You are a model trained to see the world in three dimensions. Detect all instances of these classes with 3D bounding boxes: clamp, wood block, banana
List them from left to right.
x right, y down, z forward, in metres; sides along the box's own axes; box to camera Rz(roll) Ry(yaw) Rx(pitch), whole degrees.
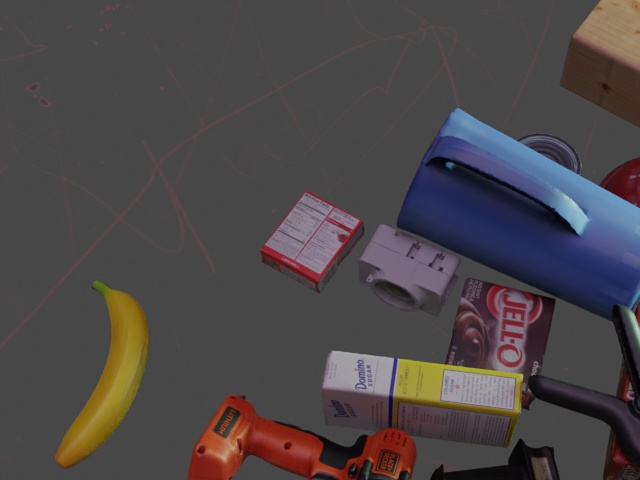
[{"bbox_3d":[-0.204,0.129,1.040,0.070,0.037,0.197,-6,56,20],"label":"banana"},{"bbox_3d":[0.266,0.147,0.920,0.120,0.039,0.171,-32,62,-6],"label":"clamp"},{"bbox_3d":[0.377,-0.174,1.154,0.206,0.091,0.090,33,66,20],"label":"wood block"}]

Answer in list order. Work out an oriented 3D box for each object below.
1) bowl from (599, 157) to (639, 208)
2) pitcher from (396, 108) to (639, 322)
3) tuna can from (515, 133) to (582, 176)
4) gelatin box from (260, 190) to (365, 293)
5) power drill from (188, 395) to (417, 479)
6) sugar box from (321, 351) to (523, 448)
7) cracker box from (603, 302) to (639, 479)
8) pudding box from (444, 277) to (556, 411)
[{"bbox_3d":[0.366,-0.036,1.093,0.162,0.055,0.162,-2,59,2],"label":"bowl"},{"bbox_3d":[0.205,-0.022,1.032,0.243,0.145,0.149,27,34,11],"label":"pitcher"},{"bbox_3d":[0.234,-0.071,1.133,0.086,0.034,0.086,-1,60,2],"label":"tuna can"},{"bbox_3d":[-0.007,0.001,1.106,0.073,0.030,0.089,28,64,19],"label":"gelatin box"},{"bbox_3d":[-0.015,0.208,0.921,0.188,0.057,0.184,16,23,8],"label":"power drill"},{"bbox_3d":[0.092,0.146,0.978,0.176,0.093,0.048,9,60,8],"label":"sugar box"},{"bbox_3d":[0.379,0.163,0.967,0.214,0.072,0.164,13,61,11],"label":"cracker box"},{"bbox_3d":[0.173,0.099,1.033,0.090,0.039,0.113,13,61,10],"label":"pudding box"}]
